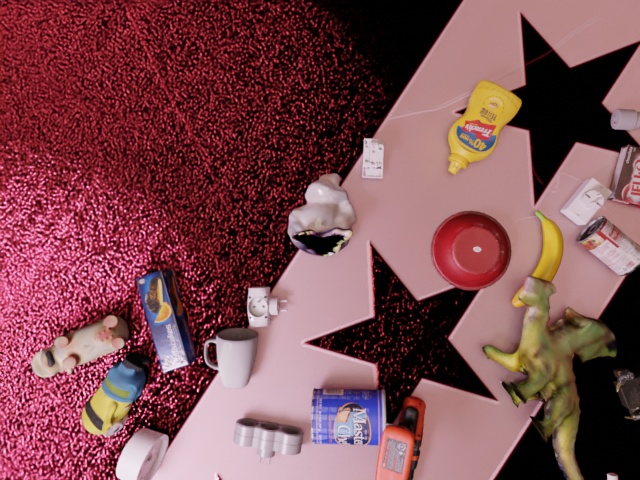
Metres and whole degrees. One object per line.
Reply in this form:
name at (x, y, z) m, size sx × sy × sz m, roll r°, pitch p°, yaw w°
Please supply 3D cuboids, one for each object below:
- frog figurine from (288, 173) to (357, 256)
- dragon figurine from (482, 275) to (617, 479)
frog figurine at (0.003, -0.053, 1.043) m, size 0.137 × 0.120 × 0.163 m, roll -13°, pitch 50°, yaw 12°
dragon figurine at (0.470, 0.249, 0.976) m, size 0.243 × 0.122 × 0.408 m, roll -34°, pitch 97°, yaw -5°
